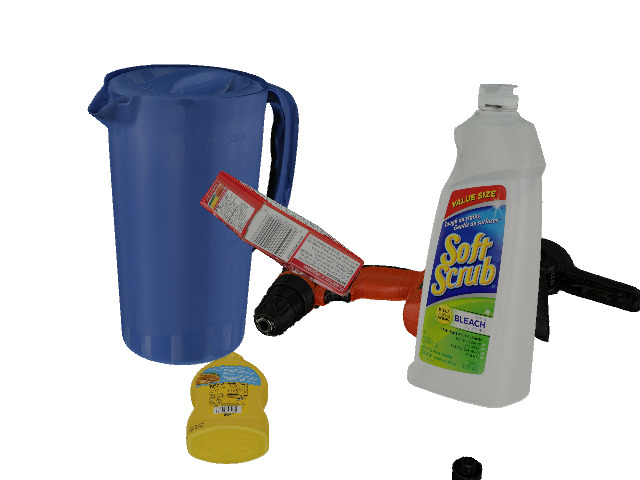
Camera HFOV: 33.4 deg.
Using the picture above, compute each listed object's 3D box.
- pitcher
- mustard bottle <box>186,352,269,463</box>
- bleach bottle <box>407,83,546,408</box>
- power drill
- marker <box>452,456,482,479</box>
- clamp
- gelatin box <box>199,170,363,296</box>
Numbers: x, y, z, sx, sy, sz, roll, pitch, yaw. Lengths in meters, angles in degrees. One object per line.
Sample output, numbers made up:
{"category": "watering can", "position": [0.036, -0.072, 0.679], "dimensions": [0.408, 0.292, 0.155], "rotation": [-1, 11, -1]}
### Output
{"category": "pitcher", "position": [-0.105, -0.025, 0.909], "dimensions": [0.149, 0.243, 0.145], "rotation": [6, 21, 8]}
{"category": "mustard bottle", "position": [-0.112, 0.194, 1.310], "dimensions": [0.096, 0.058, 0.191], "rotation": [-2, 27, -3]}
{"category": "bleach bottle", "position": [0.127, 0.001, 0.856], "dimensions": [0.103, 0.251, 0.067], "rotation": [12, 15, 42]}
{"category": "power drill", "position": [0.039, 0.060, 1.154], "dimensions": [0.188, 0.057, 0.184], "rotation": [9, 29, 22]}
{"category": "marker", "position": [0.090, 0.185, 0.691], "dimensions": [0.020, 0.121, 0.020], "rotation": [1, 36, -1]}
{"category": "clamp", "position": [0.237, 0.037, 1.067], "dimensions": [0.120, 0.039, 0.171], "rotation": [-6, 33, -14]}
{"category": "gelatin box", "position": [-0.025, -0.004, 0.683], "dimensions": [0.089, 0.030, 0.073], "rotation": [31, 3, -33]}
